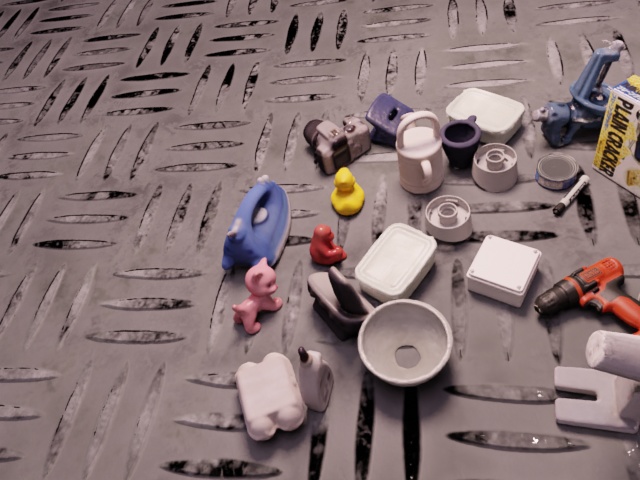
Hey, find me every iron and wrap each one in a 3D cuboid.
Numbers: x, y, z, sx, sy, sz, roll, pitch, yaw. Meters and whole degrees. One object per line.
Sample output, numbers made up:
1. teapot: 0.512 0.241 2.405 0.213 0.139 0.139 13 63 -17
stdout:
1. iron: -0.136 -0.056 1.247 0.118 0.142 0.258 6 54 18

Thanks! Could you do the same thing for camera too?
1. camera: 0.030 -0.255 1.393 0.143 0.101 0.136 -34 52 -14

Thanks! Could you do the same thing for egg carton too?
1. egg carton: -0.089 0.276 1.017 0.107 0.069 0.150 -21 50 -4

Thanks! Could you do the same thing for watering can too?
1. watering can: 0.212 -0.206 1.250 0.101 0.194 0.172 -30 51 -11

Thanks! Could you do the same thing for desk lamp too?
1. desk lamp: 0.467 0.206 0.848 0.202 0.214 0.118 2 53 15

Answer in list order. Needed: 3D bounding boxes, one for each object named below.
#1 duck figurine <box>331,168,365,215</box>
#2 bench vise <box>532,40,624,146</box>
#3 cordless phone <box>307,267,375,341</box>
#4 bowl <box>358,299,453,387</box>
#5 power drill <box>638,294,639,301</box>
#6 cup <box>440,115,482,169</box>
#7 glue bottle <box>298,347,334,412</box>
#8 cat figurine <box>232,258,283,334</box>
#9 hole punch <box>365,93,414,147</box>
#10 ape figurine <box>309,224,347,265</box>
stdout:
1. duck figurine: 0.058 -0.115 1.285 0.077 0.086 0.104 -7 51 8
2. bench vise: 0.572 -0.309 1.231 0.207 0.220 0.121 -31 52 -12
3. cordless phone: 0.032 0.088 1.064 0.094 0.185 0.147 -37 53 -16
4. bowl: 0.153 0.194 1.023 0.167 0.075 0.167 -6 51 8
5. power drill: 0.599 0.038 0.955 0.075 0.209 0.230 18 58 26
6. cup: 0.323 -0.219 1.300 0.091 0.095 0.118 23 60 28
7. glue bottle: -0.014 0.225 0.973 0.037 0.173 0.078 6 54 18
8. cat figurine: -0.128 0.103 1.133 0.067 0.118 0.128 27 62 30
9. hole punch: 0.174 -0.295 1.398 0.100 0.091 0.109 18 58 25
10. ape figurine: 0.011 0.004 1.196 0.076 0.092 0.077 -12 50 4
